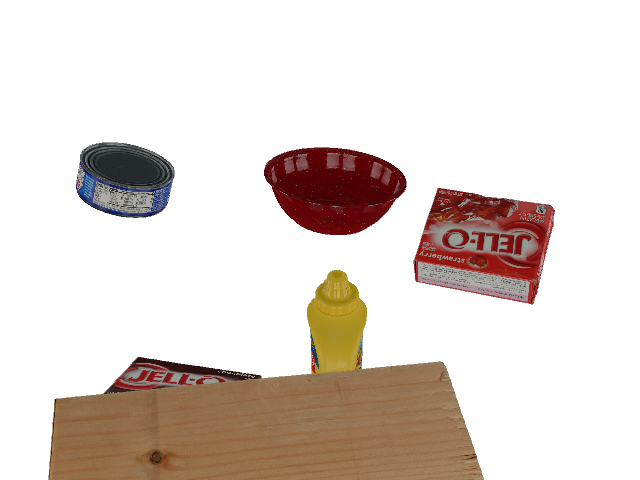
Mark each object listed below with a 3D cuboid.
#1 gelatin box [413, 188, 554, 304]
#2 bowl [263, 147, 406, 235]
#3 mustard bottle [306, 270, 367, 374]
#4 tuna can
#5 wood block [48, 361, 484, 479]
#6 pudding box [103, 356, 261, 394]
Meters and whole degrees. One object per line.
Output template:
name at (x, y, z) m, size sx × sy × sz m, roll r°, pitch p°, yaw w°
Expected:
gelatin box at (0.119, 0.002, 0.776) m, size 0.089 × 0.073 × 0.030 m, roll 10°, pitch -38°, yaw 16°
bowl at (0.014, -0.050, 1.208) m, size 0.162 × 0.055 × 0.162 m, roll 5°, pitch 27°, yaw -3°
mustard bottle at (0.016, 0.108, 1.047) m, size 0.058 × 0.192 × 0.096 m, roll 2°, pitch 37°, yaw 2°
tuna can at (-0.177, -0.055, 0.968) m, size 0.086 × 0.034 × 0.086 m, roll 13°, pitch 27°, yaw -7°
wood block at (-0.030, 0.132, 0.553) m, size 0.206 × 0.090 × 0.091 m, roll -4°, pitch 38°, yaw -6°
pudding box at (-0.112, 0.133, 0.862) m, size 0.113 × 0.039 × 0.090 m, roll 9°, pitch 19°, yaw 9°
